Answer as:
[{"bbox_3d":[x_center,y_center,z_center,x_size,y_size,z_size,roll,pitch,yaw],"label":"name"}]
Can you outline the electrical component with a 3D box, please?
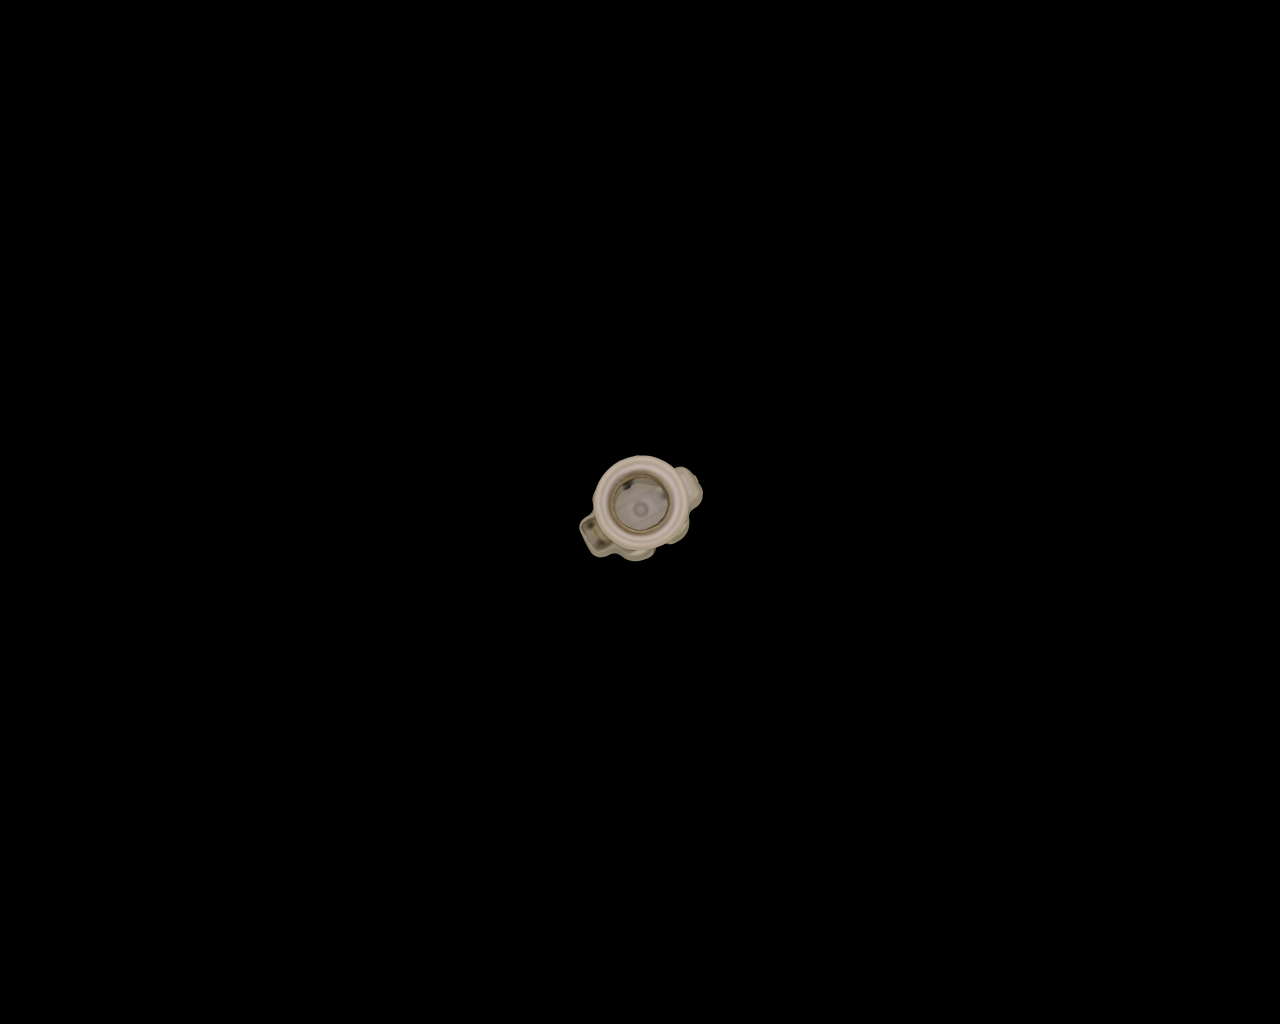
[{"bbox_3d":[0.001,-0.003,0.650,0.078,0.058,0.057,-28,-7,-4],"label":"electrical component"}]
